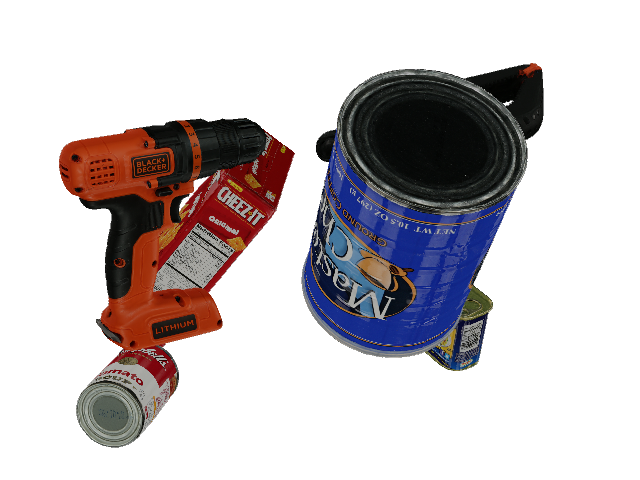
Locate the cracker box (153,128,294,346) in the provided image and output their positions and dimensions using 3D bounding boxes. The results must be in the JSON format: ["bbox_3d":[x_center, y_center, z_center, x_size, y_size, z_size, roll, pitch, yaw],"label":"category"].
[{"bbox_3d":[-0.125,-0.010,1.165,0.072,0.214,0.164,36,24,-11],"label":"cracker box"}]

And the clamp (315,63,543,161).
[{"bbox_3d":[0.124,-0.089,0.876,0.209,0.036,0.165,-29,42,-28],"label":"clamp"}]

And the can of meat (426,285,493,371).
[{"bbox_3d":[0.145,0.089,1.228,0.057,0.084,0.102,-18,40,-31],"label":"can of meat"}]

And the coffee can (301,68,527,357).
[{"bbox_3d":[0.049,-0.012,0.612,0.102,0.103,0.140,0,-37,-10],"label":"coffee can"}]

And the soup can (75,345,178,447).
[{"bbox_3d":[-0.184,0.146,1.021,0.068,0.068,0.102,0,16,12],"label":"soup can"}]

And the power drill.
[{"bbox_3d":[-0.127,-0.010,0.918,0.184,0.188,0.057,-12,21,-29],"label":"power drill"}]
